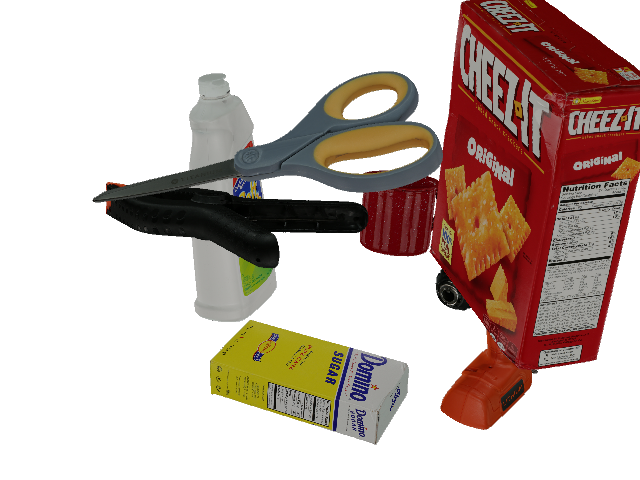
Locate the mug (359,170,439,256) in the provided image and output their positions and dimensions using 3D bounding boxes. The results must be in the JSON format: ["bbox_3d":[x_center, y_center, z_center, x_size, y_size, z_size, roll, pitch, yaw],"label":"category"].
[{"bbox_3d":[0.098,-0.032,1.236,0.117,0.081,0.093,-8,20,-38],"label":"mug"}]

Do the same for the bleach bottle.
[{"bbox_3d":[-0.101,-0.047,1.118,0.068,0.251,0.102,7,27,26],"label":"bleach bottle"}]

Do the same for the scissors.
[{"bbox_3d":[-0.028,-0.059,0.617,0.202,0.096,0.016,0,-40,18],"label":"scissors"}]

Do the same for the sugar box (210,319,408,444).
[{"bbox_3d":[-0.010,0.134,1.042,0.176,0.048,0.093,11,28,19],"label":"sugar box"}]

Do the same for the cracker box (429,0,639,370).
[{"bbox_3d":[0.144,-0.042,0.750,0.072,0.214,0.164,-8,34,-16],"label":"cracker box"}]

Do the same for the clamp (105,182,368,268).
[{"bbox_3d":[-0.084,-0.017,0.829,0.210,0.036,0.164,8,13,18],"label":"clamp"}]

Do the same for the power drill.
[{"bbox_3d":[0.153,0.072,0.951,0.057,0.188,0.184,23,34,31],"label":"power drill"}]
